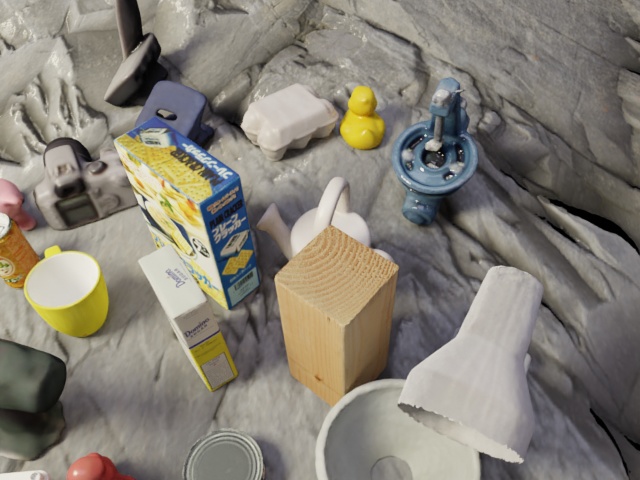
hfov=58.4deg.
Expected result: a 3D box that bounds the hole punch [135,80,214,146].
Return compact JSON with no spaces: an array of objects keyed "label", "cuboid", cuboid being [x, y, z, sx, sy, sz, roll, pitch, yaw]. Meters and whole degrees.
[{"label":"hole punch","cuboid":[-0.241,-0.196,0.944,0.108,0.091,0.101,21,55,18]}]

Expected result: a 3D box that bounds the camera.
[{"label":"camera","cuboid":[-0.362,-0.107,0.869,0.143,0.101,0.136,-21,54,-15]}]

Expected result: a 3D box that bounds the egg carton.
[{"label":"egg carton","cuboid":[-0.050,-0.199,0.955,0.150,0.069,0.107,-31,57,-21]}]

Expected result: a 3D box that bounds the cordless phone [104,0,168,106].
[{"label":"cordless phone","cuboid":[-0.341,-0.341,1.003,0.094,0.185,0.147,2,51,3]}]

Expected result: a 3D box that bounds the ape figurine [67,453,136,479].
[{"label":"ape figurine","cuboid":[-0.227,0.250,0.585,0.076,0.092,0.077,-21,54,-15]}]

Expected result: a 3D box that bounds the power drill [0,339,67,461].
[{"label":"power drill","cuboid":[-0.363,0.153,0.592,0.229,0.208,0.075,5,52,6]}]

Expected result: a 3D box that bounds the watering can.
[{"label":"watering can","cuboid":[0.006,0.004,0.711,0.173,0.194,0.101,0,51,2]}]

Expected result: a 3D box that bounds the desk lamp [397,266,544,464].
[{"label":"desk lamp","cuboid":[0.162,0.137,0.588,0.117,0.214,0.203,21,55,18]}]

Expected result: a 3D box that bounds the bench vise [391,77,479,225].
[{"label":"bench vise","cuboid":[0.165,-0.158,0.821,0.121,0.220,0.207,3,51,4]}]

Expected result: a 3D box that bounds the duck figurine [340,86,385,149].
[{"label":"duck figurine","cuboid":[0.071,-0.210,0.951,0.077,0.086,0.104,-4,51,-1]}]

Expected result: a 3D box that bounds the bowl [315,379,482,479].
[{"label":"bowl","cuboid":[0.079,0.237,0.599,0.167,0.075,0.167,-1,51,1]}]

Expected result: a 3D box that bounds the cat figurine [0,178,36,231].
[{"label":"cat figurine","cuboid":[-0.467,-0.061,0.825,0.067,0.118,0.127,-33,57,-22]}]
